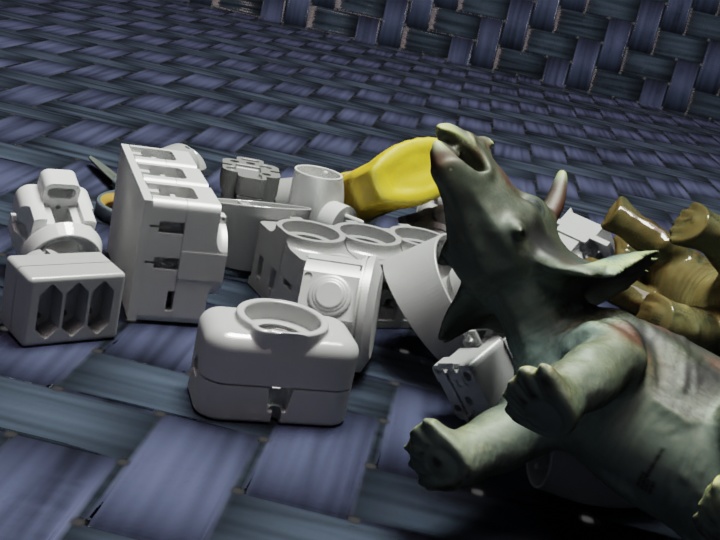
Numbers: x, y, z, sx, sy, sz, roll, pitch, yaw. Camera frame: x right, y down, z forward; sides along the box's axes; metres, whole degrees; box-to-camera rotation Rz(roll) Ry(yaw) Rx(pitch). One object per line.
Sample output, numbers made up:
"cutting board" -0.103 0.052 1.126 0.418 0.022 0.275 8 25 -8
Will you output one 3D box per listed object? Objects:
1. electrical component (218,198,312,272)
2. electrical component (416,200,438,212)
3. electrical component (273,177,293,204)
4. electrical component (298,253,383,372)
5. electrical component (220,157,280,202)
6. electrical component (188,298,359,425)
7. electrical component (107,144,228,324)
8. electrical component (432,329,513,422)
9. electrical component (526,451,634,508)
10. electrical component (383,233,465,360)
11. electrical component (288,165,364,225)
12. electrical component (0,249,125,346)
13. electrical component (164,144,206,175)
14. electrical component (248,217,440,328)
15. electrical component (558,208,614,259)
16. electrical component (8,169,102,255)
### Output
"electrical component" -0.094 -0.038 0.905 0.099 0.064 0.099 11 18 -4
"electrical component" 0.122 -0.036 1.064 0.074 0.052 0.138 5 19 -34
"electrical component" -0.076 -0.068 1.047 0.062 0.043 0.043 -4 15 11
"electrical component" -0.014 0.027 0.737 0.051 0.080 0.080 8 17 5
"electrical component" -0.106 -0.068 0.999 0.058 0.057 0.078 9 18 -11
"electrical component" -0.052 0.055 0.657 0.095 0.059 0.053 6 19 -19
"electrical component" -0.145 -0.030 0.804 0.062 0.089 0.150 5 19 -21
"electrical component" 0.085 0.064 0.700 0.064 0.081 0.042 -36 15 -32
"electrical component" 0.140 0.106 0.655 0.077 0.043 0.079 9 18 -10
"electrical component" 0.061 0.024 0.772 0.099 0.064 0.099 39 34 -33
"electrical component" -0.030 -0.045 0.947 0.079 0.077 0.043 23 21 31
"electrical component" -0.204 0.010 0.709 0.066 0.047 0.077 -4 26 -40
"electrical component" -0.185 -0.104 1.082 0.043 0.043 0.081 15 18 10
"electrical component" 0.000 0.000 0.856 0.150 0.061 0.089 2 20 -29
"electrical component" 0.207 -0.017 1.038 0.081 0.063 0.042 30 -16 45
"electrical component" -0.219 -0.024 0.773 0.058 0.078 0.057 1 42 -32
